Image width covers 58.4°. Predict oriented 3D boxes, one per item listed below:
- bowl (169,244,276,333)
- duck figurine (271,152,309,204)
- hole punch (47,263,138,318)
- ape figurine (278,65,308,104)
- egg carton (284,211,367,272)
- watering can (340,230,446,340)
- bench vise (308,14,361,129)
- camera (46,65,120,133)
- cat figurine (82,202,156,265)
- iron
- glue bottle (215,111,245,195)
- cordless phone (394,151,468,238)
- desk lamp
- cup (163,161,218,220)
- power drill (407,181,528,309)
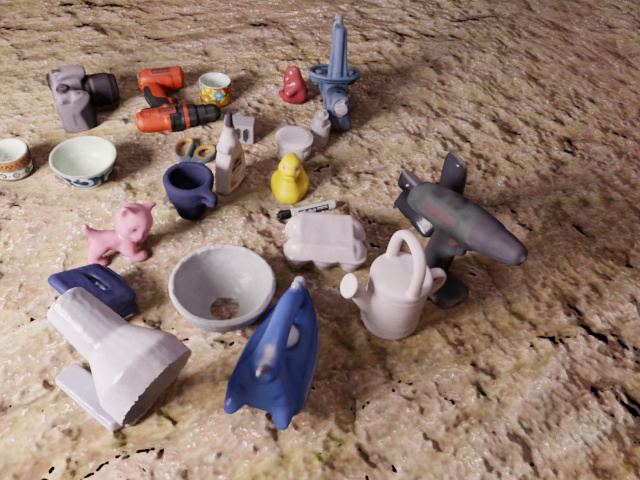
[{"bbox_3d":[-0.157,0.090,0.929,0.167,0.075,0.167,4,48,-4],"label":"bowl"},{"bbox_3d":[-0.058,-0.136,1.141,0.077,0.086,0.104,7,47,-1],"label":"duck figurine"},{"bbox_3d":[-0.354,0.082,0.898,0.108,0.091,0.101,32,52,20],"label":"hole punch"},{"bbox_3d":[-0.065,-0.369,1.348,0.076,0.092,0.078,17,48,8],"label":"ape figurine"},{"bbox_3d":[0.009,0.004,1.034,0.150,0.069,0.107,3,48,-5],"label":"egg carton"},{"bbox_3d":[0.120,0.069,0.905,0.173,0.194,0.100,-29,57,-29],"label":"watering can"},{"bbox_3d":[0.049,-0.370,1.277,0.122,0.220,0.207,-15,52,-20],"label":"bench vise"},{"bbox_3d":[-0.506,-0.320,1.236,0.137,0.101,0.143,-16,52,-21],"label":"camera"},{"bbox_3d":[-0.338,-0.019,0.975,0.128,0.118,0.067,-11,50,-17],"label":"cat figurine"},{"bbox_3d":[-0.054,0.137,0.854,0.118,0.141,0.258,14,48,6],"label":"iron"},{"bbox_3d":[-0.173,-0.171,1.098,0.037,0.173,0.078,20,48,11],"label":"glue bottle"},{"bbox_3d":[0.220,-0.111,1.088,0.094,0.185,0.147,-25,55,-27],"label":"cordless phone"},{"bbox_3d":[-0.269,0.165,0.751,0.202,0.213,0.118,29,51,18],"label":"desk lamp"},{"bbox_3d":[-0.230,-0.077,1.057,0.117,0.095,0.092,34,52,22],"label":"cup"},{"bbox_3d":[0.228,0.016,0.958,0.076,0.208,0.229,-25,56,-27],"label":"power drill"}]
